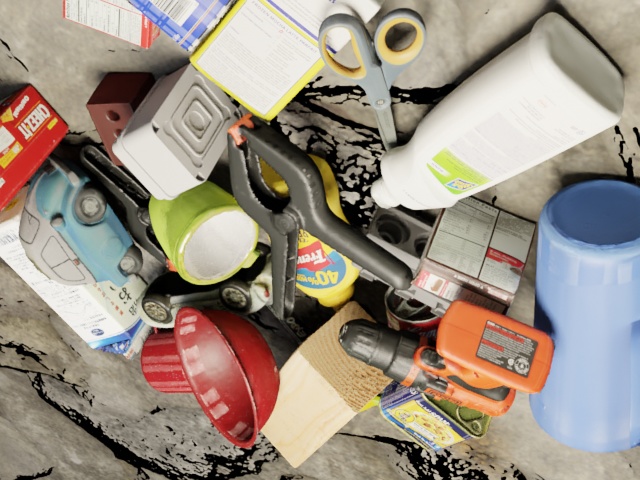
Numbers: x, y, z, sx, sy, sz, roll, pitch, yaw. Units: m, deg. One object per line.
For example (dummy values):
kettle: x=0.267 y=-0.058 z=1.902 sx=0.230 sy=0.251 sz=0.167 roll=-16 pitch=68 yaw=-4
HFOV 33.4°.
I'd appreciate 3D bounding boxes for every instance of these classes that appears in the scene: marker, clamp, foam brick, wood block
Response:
marker: x=-0.030 y=0.099 z=1.220 sx=0.020 sy=0.020 sz=0.121 roll=-16 pitch=124 yaw=37
clamp: x=-0.188 y=-0.039 z=1.143 sx=0.120 sy=0.039 sz=0.171 roll=11 pitch=132 yaw=20
foam brick: x=-0.185 y=-0.119 z=1.049 sx=0.053 sy=0.051 sz=0.078 roll=3 pitch=134 yaw=24
clamp: x=-0.014 y=-0.022 z=0.979 sx=0.165 sy=0.036 sz=0.210 roll=-10 pitch=115 yaw=36
wood block: x=0.004 y=0.160 z=1.153 sx=0.090 sy=0.090 sz=0.206 roll=47 pitch=149 yaw=7

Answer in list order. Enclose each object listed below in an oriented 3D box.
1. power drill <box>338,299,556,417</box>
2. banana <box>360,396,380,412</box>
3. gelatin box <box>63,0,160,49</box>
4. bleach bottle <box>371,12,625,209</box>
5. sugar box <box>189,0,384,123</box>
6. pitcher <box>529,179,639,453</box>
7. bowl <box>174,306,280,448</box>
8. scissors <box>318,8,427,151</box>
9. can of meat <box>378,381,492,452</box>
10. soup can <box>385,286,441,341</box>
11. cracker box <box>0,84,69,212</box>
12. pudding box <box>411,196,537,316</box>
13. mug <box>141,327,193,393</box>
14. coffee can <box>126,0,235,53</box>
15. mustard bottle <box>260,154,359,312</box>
power drill: x=0.118 y=0.105 z=0.984 sx=0.184 sy=0.057 sz=0.188 roll=21 pitch=164 yaw=-6
banana: x=0.003 y=0.221 z=1.317 sx=0.069 sy=0.037 sz=0.198 roll=40 pitch=137 yaw=-15
gelatin box: x=-0.187 y=-0.221 z=0.961 sx=0.089 sy=0.030 sz=0.073 roll=22 pitch=140 yaw=5
bleach bottle: x=0.129 y=-0.090 z=0.910 sx=0.102 sy=0.068 sz=0.251 roll=35 pitch=141 yaw=-23
sugar box: x=-0.029 y=-0.184 z=0.908 sx=0.093 sy=0.048 sz=0.177 roll=37 pitch=134 yaw=-14
pitcher: x=0.261 y=0.074 z=0.961 sx=0.149 sy=0.145 sz=0.243 roll=3 pitch=132 yaw=17
bowl: x=-0.090 y=0.134 z=1.120 sx=0.162 sy=0.055 sz=0.162 roll=40 pitch=143 yaw=40
scissors: x=0.066 y=-0.133 z=0.911 sx=0.096 sy=0.016 sz=0.201 roll=-19 pitch=146 yaw=20
can of meat: x=0.129 y=0.190 z=1.206 sx=0.102 sy=0.057 sz=0.084 roll=39 pitch=140 yaw=-14
soup can: x=0.105 y=0.094 z=1.109 sx=0.069 sy=0.068 sz=0.102 roll=8 pitch=135 yaw=19
cracker box: x=-0.386 y=-0.061 z=1.125 sx=0.214 sy=0.164 sz=0.072 roll=-19 pitch=120 yaw=39
pudding box: x=0.142 y=0.012 z=0.971 sx=0.090 sy=0.113 sz=0.039 roll=23 pitch=131 yaw=5
mug: x=-0.165 y=0.132 z=1.276 sx=0.082 sy=0.093 sz=0.117 roll=-9 pitch=113 yaw=39
coffee can: x=-0.129 y=-0.235 z=0.861 sx=0.140 sy=0.102 sz=0.103 roll=38 pitch=138 yaw=-14
mustard bottle: x=-0.007 y=0.002 z=1.079 sx=0.096 sy=0.058 sz=0.191 roll=0 pitch=133 yaw=29
